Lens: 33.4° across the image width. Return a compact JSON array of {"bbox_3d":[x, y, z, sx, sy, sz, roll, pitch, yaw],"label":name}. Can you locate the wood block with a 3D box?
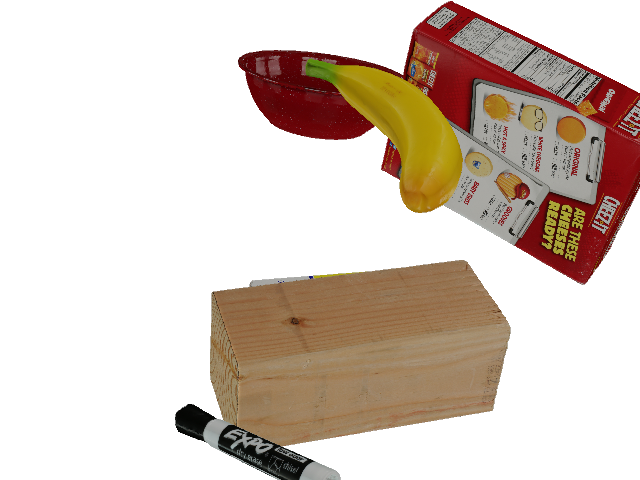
[{"bbox_3d":[0.026,0.085,0.811,0.205,0.090,0.091,-6,36,-16],"label":"wood block"}]

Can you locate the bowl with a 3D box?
[{"bbox_3d":[0.000,-0.134,1.001,0.162,0.055,0.162,7,21,-3],"label":"bowl"}]

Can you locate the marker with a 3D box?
[{"bbox_3d":[-0.040,0.122,0.622,0.121,0.020,0.020,16,10,37],"label":"marker"}]

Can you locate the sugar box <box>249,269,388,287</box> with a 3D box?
[{"bbox_3d":[0.017,0.080,1.062,0.176,0.093,0.048,-2,27,-8],"label":"sugar box"}]

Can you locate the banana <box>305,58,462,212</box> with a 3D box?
[{"bbox_3d":[0.051,-0.068,0.678,0.069,0.037,0.198,-8,32,-17],"label":"banana"}]

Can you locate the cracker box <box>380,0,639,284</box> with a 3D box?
[{"bbox_3d":[0.168,-0.084,0.910,0.214,0.164,0.072,31,50,18],"label":"cracker box"}]
